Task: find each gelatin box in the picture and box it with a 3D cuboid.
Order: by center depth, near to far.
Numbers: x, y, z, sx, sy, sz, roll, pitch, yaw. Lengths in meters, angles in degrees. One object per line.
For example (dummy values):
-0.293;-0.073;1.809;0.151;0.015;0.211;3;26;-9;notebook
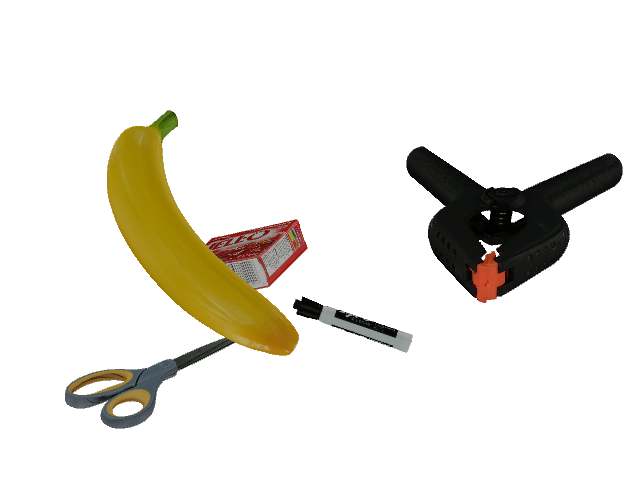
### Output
-0.066;0.016;0.853;0.089;0.030;0.073;-11;18;30;gelatin box

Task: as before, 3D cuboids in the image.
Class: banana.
-0.083;-0.006;0.646;0.069;0.198;0.037;-20;-29;-19;banana

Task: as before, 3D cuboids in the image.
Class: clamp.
0.120;-0.021;0.760;0.165;0.036;0.209;6;28;20;clamp

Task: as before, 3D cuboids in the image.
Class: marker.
0.031;0.082;1.053;0.121;0.020;0.020;19;0;1;marker

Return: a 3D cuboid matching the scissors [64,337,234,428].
-0.152;0.140;1.064;0.201;0.016;0.096;-12;31;-30;scissors
